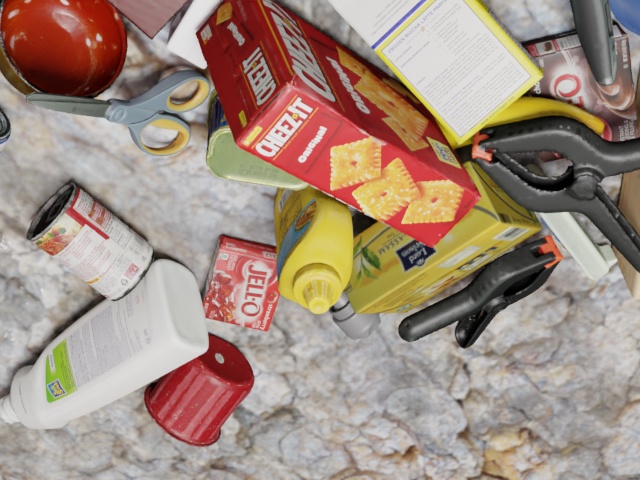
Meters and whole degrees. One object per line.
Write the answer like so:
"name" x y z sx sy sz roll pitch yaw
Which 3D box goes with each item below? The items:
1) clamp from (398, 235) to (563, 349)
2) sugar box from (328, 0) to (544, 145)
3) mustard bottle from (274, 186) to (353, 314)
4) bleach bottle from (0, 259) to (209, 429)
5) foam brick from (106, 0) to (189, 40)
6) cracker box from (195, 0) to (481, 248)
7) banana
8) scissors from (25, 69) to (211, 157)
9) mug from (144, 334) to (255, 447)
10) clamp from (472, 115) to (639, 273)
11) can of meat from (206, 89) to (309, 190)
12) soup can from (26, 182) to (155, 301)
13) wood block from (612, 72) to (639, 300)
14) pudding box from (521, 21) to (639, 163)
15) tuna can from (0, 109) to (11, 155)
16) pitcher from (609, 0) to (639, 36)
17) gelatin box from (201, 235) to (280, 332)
"clamp" 0.157 0.055 1.040 0.120 0.039 0.172 -2 143 -47
"sugar box" 0.095 -0.175 0.895 0.093 0.048 0.176 -40 94 20
"mustard bottle" -0.006 0.001 0.944 0.058 0.191 0.096 23 119 -17
"bleach bottle" -0.230 0.118 1.076 0.251 0.102 0.068 -29 150 24
"foam brick" -0.150 -0.216 0.881 0.051 0.053 0.078 -40 116 20
"cracker box" 0.015 -0.102 0.867 0.213 0.164 0.072 27 116 -36
"banana" 0.150 -0.097 0.959 0.198 0.037 0.069 -13 138 31
"scissors" -0.156 -0.122 0.896 0.096 0.016 0.201 -50 155 5
"mug" -0.113 0.153 1.106 0.117 0.093 0.082 13 121 -48
"clamp" 0.236 -0.062 0.914 0.210 0.036 0.165 21 128 -4
"can of meat" -0.051 -0.091 0.947 0.102 0.084 0.057 8 122 -8
"soup can" -0.215 0.003 1.009 0.069 0.068 0.102 -39 117 20
"wood block" 0.337 -0.054 0.987 0.091 0.090 0.206 -1 123 -1
"pudding box" 0.234 -0.132 0.961 0.090 0.039 0.113 -13 122 7
"tuna can" -0.314 -0.100 0.928 0.086 0.086 0.034 26 116 -18
"pitcher" 0.333 -0.173 0.819 0.149 0.243 0.145 -6 121 -7
"gelatin box" -0.075 0.044 1.064 0.073 0.030 0.089 13 121 -11
